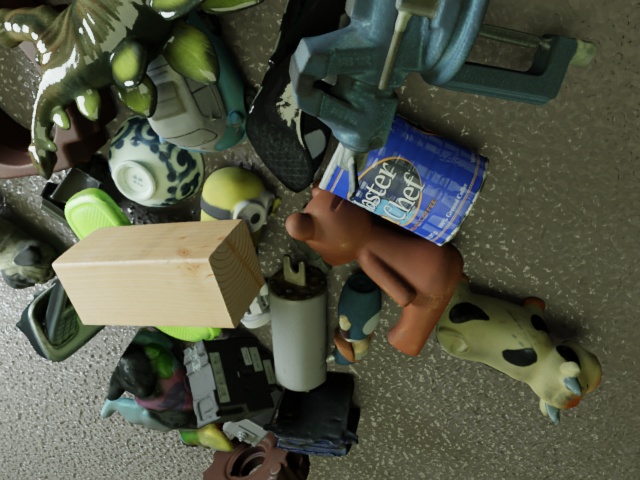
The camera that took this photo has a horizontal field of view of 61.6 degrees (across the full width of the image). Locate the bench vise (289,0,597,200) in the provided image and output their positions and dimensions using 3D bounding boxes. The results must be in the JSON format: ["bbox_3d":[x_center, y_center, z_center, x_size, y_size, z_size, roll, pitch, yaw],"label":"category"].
[{"bbox_3d":[0.102,-0.146,0.433,0.241,0.129,0.223,6,109,-12],"label":"bench vise"}]

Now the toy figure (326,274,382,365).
[{"bbox_3d":[0.045,0.116,0.709,0.064,0.058,0.154,-10,129,-21],"label":"toy figure"}]

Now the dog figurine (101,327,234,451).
[{"bbox_3d":[-0.221,0.254,0.866,0.219,0.108,0.191,24,124,-6],"label":"dog figurine"}]

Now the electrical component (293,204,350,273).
[{"bbox_3d":[-0.001,-0.002,0.673,0.063,0.021,0.094,-26,113,30],"label":"electrical component"}]

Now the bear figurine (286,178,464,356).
[{"bbox_3d":[0.056,0.023,0.615,0.196,0.120,0.131,22,133,5],"label":"bear figurine"}]

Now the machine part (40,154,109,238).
[{"bbox_3d":[-0.327,-0.063,0.719,0.084,0.039,0.139,45,126,-9],"label":"machine part"}]

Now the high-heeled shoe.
[{"bbox_3d":[-0.006,-0.160,0.559,0.086,0.145,0.248,29,157,12],"label":"high-heeled shoe"}]

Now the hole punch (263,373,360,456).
[{"bbox_3d":[-0.001,0.271,0.808,0.142,0.116,0.092,3,132,15],"label":"hole punch"}]

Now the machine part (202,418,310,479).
[{"bbox_3d":[-0.105,0.366,0.861,0.179,0.179,0.056,-18,112,26],"label":"machine part"}]

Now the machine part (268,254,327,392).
[{"bbox_3d":[-0.028,0.123,0.732,0.079,0.079,0.242,7,124,12],"label":"machine part"}]

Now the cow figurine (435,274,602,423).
[{"bbox_3d":[0.231,0.126,0.627,0.195,0.127,0.085,20,130,5],"label":"cow figurine"}]

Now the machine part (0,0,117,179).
[{"bbox_3d":[-0.356,-0.178,0.619,0.202,0.087,0.200,-3,122,20],"label":"machine part"}]

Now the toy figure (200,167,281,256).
[{"bbox_3d":[-0.116,-0.006,0.669,0.089,0.082,0.180,24,129,-3],"label":"toy figure"}]

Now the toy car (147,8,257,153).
[{"bbox_3d":[-0.137,-0.155,0.560,0.109,0.103,0.161,-8,123,20],"label":"toy car"}]

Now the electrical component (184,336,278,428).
[{"bbox_3d":[-0.124,0.202,0.780,0.058,0.115,0.134,-31,154,33],"label":"electrical component"}]

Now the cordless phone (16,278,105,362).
[{"bbox_3d":[-0.331,0.067,0.740,0.089,0.146,0.184,38,126,1],"label":"cordless phone"}]

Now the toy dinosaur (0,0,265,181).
[{"bbox_3d":[-0.144,-0.244,0.464,0.199,0.105,0.471,36,106,15],"label":"toy dinosaur"}]

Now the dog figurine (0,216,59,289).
[{"bbox_3d":[-0.470,-0.014,0.743,0.191,0.121,0.172,13,156,2],"label":"dog figurine"}]
